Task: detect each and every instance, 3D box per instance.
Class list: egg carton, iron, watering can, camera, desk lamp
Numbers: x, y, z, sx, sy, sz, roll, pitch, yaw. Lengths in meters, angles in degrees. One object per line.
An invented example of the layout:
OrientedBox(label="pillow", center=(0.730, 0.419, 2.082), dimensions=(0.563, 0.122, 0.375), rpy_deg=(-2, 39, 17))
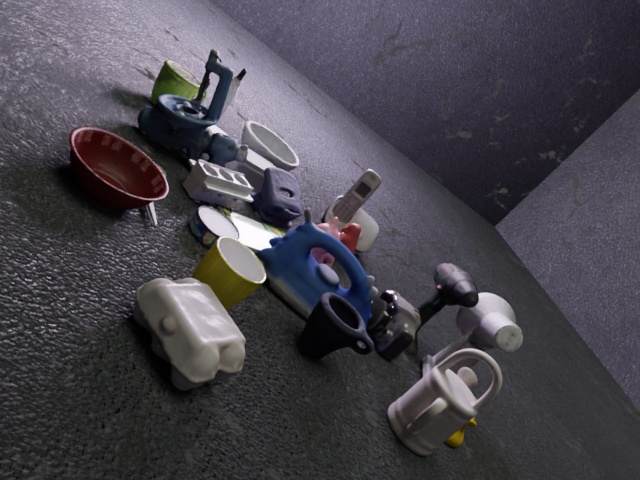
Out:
OrientedBox(label="egg carton", center=(-0.161, 0.111, 0.703), dimensions=(0.150, 0.069, 0.107), rpy_deg=(51, 21, 22))
OrientedBox(label="iron", center=(0.019, 0.069, 1.029), dimensions=(0.258, 0.141, 0.119), rpy_deg=(41, 19, -4))
OrientedBox(label="watering can", center=(0.212, 0.252, 0.940), dimensions=(0.101, 0.194, 0.173), rpy_deg=(41, 19, -3))
OrientedBox(label="camera", center=(0.125, 0.143, 1.141), dimensions=(0.137, 0.100, 0.143), rpy_deg=(37, 20, -16))
OrientedBox(label="desk lamp", center=(0.319, 0.224, 1.179), dimensions=(0.118, 0.213, 0.203), rpy_deg=(41, 19, -5))

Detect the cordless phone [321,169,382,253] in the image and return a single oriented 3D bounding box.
OrientedBox(label="cordless phone", center=(0.108, -0.073, 1.432), dimensions=(0.148, 0.185, 0.094), rpy_deg=(38, 20, -14))

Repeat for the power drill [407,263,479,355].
OrientedBox(label="power drill", center=(0.246, 0.141, 1.218), dimensions=(0.076, 0.208, 0.229), rpy_deg=(40, 19, -8))

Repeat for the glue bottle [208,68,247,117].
OrientedBox(label="glue bottle", center=(-0.226, -0.337, 1.356), dimensions=(0.037, 0.173, 0.078), rpy_deg=(34, 21, -23))

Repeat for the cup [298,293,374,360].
OrientedBox(label="cup", center=(0.021, 0.156, 0.921), dimensions=(0.117, 0.095, 0.092), rpy_deg=(44, 19, 5))

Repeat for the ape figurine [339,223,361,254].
OrientedBox(label="ape figurine", center=(0.062, -0.002, 1.336), dimensions=(0.078, 0.092, 0.076), rpy_deg=(26, 25, -39))

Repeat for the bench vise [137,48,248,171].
OrientedBox(label="bench vise", center=(-0.216, -0.248, 1.119), dimensions=(0.208, 0.219, 0.121), rpy_deg=(29, 24, -35))

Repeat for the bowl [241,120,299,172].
OrientedBox(label="bowl", center=(-0.137, -0.216, 1.424), dimensions=(0.168, 0.074, 0.167), rpy_deg=(37, 20, -16))

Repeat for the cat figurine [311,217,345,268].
OrientedBox(label="cat figurine", center=(0.011, 0.004, 1.185), dimensions=(0.067, 0.117, 0.128), rpy_deg=(49, 20, 19))

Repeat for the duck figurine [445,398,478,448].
OrientedBox(label="duck figurine", center=(0.254, 0.315, 1.052), dimensions=(0.078, 0.086, 0.104), rpy_deg=(34, 21, -22))

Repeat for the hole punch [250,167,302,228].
OrientedBox(label="hole punch", center=(-0.086, -0.091, 1.238), dimensions=(0.109, 0.091, 0.101), rpy_deg=(16, 33, -52))
